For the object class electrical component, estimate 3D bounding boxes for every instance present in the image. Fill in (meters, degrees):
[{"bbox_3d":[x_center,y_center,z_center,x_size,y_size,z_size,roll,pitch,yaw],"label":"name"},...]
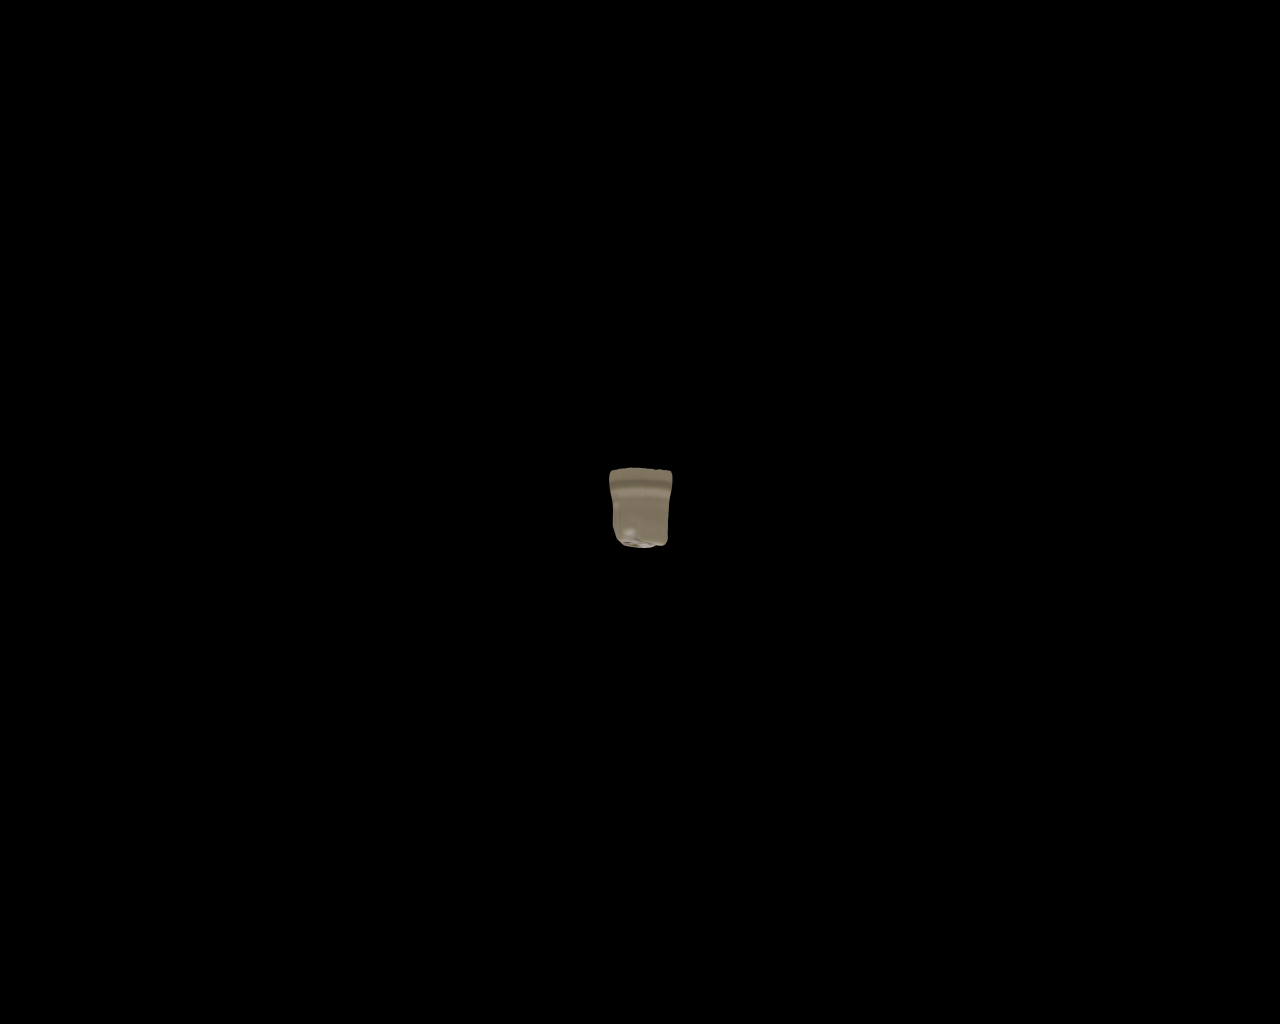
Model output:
[{"bbox_3d":[0.001,-0.003,0.650,0.040,0.046,0.040,0,-7,0],"label":"electrical component"}]
